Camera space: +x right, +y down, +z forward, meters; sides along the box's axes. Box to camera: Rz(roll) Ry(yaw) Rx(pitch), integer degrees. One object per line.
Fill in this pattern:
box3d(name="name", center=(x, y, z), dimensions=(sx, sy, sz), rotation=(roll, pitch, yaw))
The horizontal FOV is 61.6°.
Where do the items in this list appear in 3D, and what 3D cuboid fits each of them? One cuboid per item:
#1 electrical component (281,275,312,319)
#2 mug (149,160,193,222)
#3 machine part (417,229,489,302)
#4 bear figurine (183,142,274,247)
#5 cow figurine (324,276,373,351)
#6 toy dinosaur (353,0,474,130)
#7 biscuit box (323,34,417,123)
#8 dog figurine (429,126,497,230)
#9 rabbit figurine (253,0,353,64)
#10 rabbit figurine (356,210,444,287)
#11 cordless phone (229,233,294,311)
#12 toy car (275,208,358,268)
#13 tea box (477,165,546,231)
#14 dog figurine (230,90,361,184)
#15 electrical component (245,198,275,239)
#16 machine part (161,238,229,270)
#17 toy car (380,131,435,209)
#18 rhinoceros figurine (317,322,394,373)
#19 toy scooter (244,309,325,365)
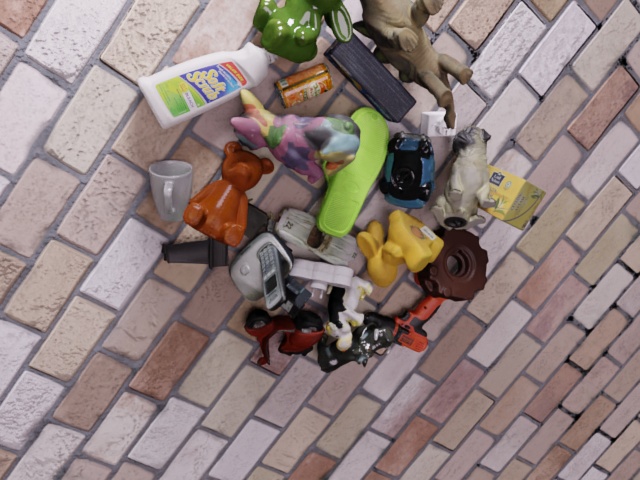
box3d(name="electrical component", center=(-0.060, 0.113, 1.144), dimensions=(0.075, 0.119, 0.048), rotation=(37, 58, 9))
box3d(name="mug", center=(-0.281, -0.085, 1.028), dimensions=(0.081, 0.110, 0.107), rotation=(-4, 123, -14))
box3d(name="machine part", center=(0.308, 0.057, 1.235), dimensions=(0.179, 0.056, 0.179), rotation=(3, 81, -22))
box3d(name="bear figurine", center=(-0.166, -0.092, 1.021), dimensions=(0.120, 0.132, 0.196), rotation=(31, 84, -12))
box3d(name="cow figurine", center=(0.050, 0.157, 1.197), dimensions=(0.098, 0.068, 0.167), rotation=(23, 67, -7))
box3d(name="toy dinosaur", center=(0.136, -0.385, 0.972), dimensions=(0.105, 0.199, 0.470), rotation=(-42, 123, -5))
box3d(name="biscuit box", center=(0.101, -0.320, 1.068), dimensions=(0.202, 0.059, 0.063), rotation=(40, 95, -24))
box3d(name="dog figurine", center=(0.312, -0.134, 1.177), dimensions=(0.121, 0.190, 0.172), rotation=(19, 149, -14))
box3d(name="rabbit figurine", center=(-0.013, -0.400, 0.950), dimensions=(0.159, 0.121, 0.170), rotation=(20, 127, -31))
box3d(name="rabbit figurine", center=(0.154, 0.030, 1.164), dimensions=(0.162, 0.122, 0.173), rotation=(39, 127, 6))
box3d(name="cordless phone", center=(-0.114, 0.089, 1.080), dimensions=(0.088, 0.184, 0.146), rotation=(33, 118, -32))
box3d(name="toy car", center=(-0.002, -0.003, 1.152), dimensions=(0.201, 0.056, 0.073), rotation=(26, 87, -23))
box3d(name="tea box", center=(0.397, -0.098, 1.175), dimensions=(0.068, 0.170, 0.098), rotation=(22, 101, -22))
box3d(name="dog figurine", center=(-0.056, -0.204, 1.007), dimensions=(0.219, 0.192, 0.108), rotation=(27, 61, -30))
box3d(name="electrical component", center=(-0.143, -0.044, 1.111), dimensions=(0.102, 0.045, 0.078), rotation=(38, 95, -24))
box3d(name="machine part", center=(-0.256, 0.026, 1.110), dimensions=(0.139, 0.039, 0.084), rotation=(1, 115, -18))
box3d(name="toy car", center=(0.192, -0.153, 1.134), dimensions=(0.109, 0.103, 0.161), rotation=(9, 114, 20))
box3d(name="rhinoceros figurine", center=(0.077, 0.242, 1.231), dimensions=(0.190, 0.112, 0.073), rotation=(-26, 116, 18))
box3d(name="toy scooter", center=(-0.084, 0.226, 1.214), dimensions=(0.184, 0.075, 0.135), rotation=(6, 109, -15))
